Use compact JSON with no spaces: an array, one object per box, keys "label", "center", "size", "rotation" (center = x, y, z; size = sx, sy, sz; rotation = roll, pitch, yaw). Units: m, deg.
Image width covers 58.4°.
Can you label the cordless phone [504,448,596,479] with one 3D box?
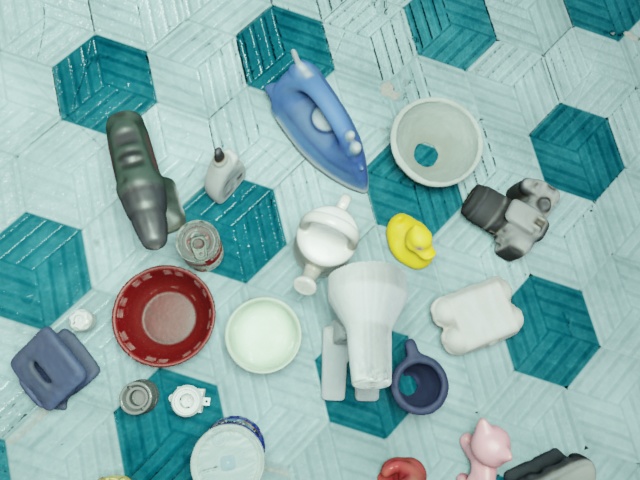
[{"label":"cordless phone","center":[0.375,0.391,0.869],"size":[0.148,0.185,0.094],"rotation":[-25,81,-10]}]

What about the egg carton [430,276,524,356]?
[{"label":"egg carton","center":[0.267,0.130,0.974],"size":[0.150,0.069,0.107],"rotation":[-20,81,-10]}]

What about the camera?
[{"label":"camera","center":[0.330,-0.056,1.004],"size":[0.137,0.100,0.143],"rotation":[31,77,2]}]

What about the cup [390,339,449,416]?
[{"label":"cup","center":[0.148,0.221,0.929],"size":[0.092,0.095,0.118],"rotation":[-11,79,-8]}]

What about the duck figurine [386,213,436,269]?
[{"label":"duck figurine","center":[0.162,-0.003,0.983],"size":[0.077,0.086,0.104],"rotation":[-31,83,-11]}]

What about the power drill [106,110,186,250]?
[{"label":"power drill","center":[-0.267,-0.075,0.892],"size":[0.076,0.208,0.229],"rotation":[-19,80,-9]}]

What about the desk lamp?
[{"label":"desk lamp","center":[0.066,0.148,0.876],"size":[0.118,0.213,0.203],"rotation":[2,78,-5]}]

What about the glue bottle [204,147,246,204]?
[{"label":"glue bottle","center":[-0.157,-0.115,0.930],"size":[0.037,0.173,0.078],"rotation":[39,77,4]}]

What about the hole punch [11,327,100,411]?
[{"label":"hole punch","center":[-0.411,0.200,0.879],"size":[0.101,0.091,0.108],"rotation":[-41,84,-12]}]

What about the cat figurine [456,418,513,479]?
[{"label":"cat figurine","center":[0.265,0.347,0.902],"size":[0.067,0.117,0.128],"rotation":[5,77,-4]}]

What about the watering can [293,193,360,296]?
[{"label":"watering can","center":[0.010,0.004,0.911],"size":[0.101,0.194,0.173],"rotation":[4,78,-5]}]

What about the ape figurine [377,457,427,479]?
[{"label":"ape figurine","center":[0.137,0.380,0.896],"size":[0.076,0.092,0.078],"rotation":[-22,81,-10]}]

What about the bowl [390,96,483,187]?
[{"label":"bowl","center":[0.201,-0.167,1.028],"size":[0.167,0.074,0.167],"rotation":[1,78,-5]}]

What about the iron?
[{"label":"iron","center":[0.015,-0.203,0.983],"size":[0.119,0.141,0.258],"rotation":[-35,83,-11]}]
